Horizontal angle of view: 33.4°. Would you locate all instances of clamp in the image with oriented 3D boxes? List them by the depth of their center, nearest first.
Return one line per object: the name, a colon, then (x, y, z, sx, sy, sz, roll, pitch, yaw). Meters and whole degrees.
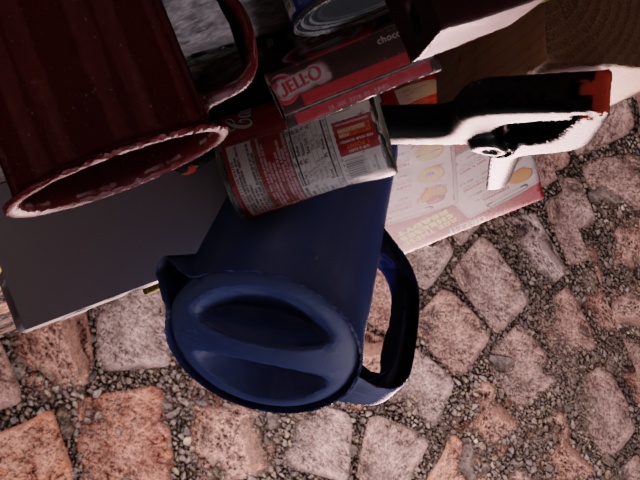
clamp: (0.103, -0.076, 0.700, 0.164, 0.036, 0.210, 11, 169, -21)
clamp: (-0.064, -0.089, 0.732, 0.120, 0.039, 0.172, -16, 174, -17)

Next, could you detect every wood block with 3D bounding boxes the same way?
wood block: (0.154, -0.134, 0.732, 0.090, 0.090, 0.206, 3, 172, -12)

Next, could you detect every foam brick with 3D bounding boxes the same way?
foam brick: (0.052, -0.123, 0.448, 0.051, 0.078, 0.053, -23, 178, -11)

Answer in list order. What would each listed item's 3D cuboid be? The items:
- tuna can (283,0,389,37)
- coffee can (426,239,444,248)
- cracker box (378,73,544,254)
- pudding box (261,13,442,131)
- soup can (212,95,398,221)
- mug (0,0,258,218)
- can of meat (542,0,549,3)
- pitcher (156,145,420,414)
tuna can: (0.021, -0.131, 0.516, 0.086, 0.034, 0.086, -22, 178, -1)
coffee can: (0.071, -0.061, 1.145, 0.140, 0.103, 0.102, 19, -162, 25)
cracker box: (0.103, -0.083, 0.963, 0.164, 0.072, 0.213, -22, 149, 7)
pudding box: (0.014, -0.105, 0.605, 0.090, 0.039, 0.113, -21, -162, 3)
soup can: (-0.009, -0.058, 0.667, 0.102, 0.068, 0.068, -16, 179, 7)
mug: (-0.083, -0.067, 0.420, 0.117, 0.081, 0.093, -22, 178, 0)
can of meat: (0.107, -0.153, 0.557, 0.083, 0.057, 0.102, -24, 179, -22)
pitcher: (-0.005, 0.001, 0.773, 0.145, 0.149, 0.242, -3, -141, 19)
